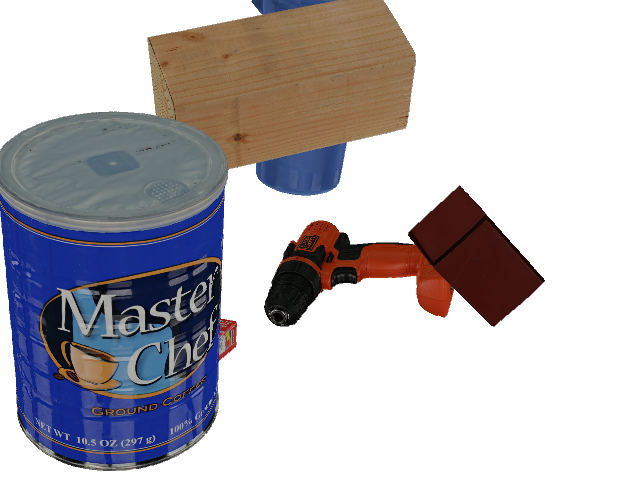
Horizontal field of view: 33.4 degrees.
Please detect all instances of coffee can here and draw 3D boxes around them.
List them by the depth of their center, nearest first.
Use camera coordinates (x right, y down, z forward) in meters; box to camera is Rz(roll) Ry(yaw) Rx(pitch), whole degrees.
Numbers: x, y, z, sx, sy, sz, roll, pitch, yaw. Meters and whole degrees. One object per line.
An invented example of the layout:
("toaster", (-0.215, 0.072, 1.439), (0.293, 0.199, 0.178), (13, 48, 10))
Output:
("coffee can", (-0.098, 0.023, 0.511), (0.103, 0.140, 0.103), (4, 32, -2))

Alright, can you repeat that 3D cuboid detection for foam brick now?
("foam brick", (0.110, 0.012, 0.753), (0.078, 0.051, 0.053), (43, 8, -31))

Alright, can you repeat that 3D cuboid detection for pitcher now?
("pitcher", (-0.005, -0.181, 1.299), (0.144, 0.243, 0.149), (-6, 28, -25))

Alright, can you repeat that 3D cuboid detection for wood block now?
("wood block", (-0.033, -0.133, 0.911), (0.206, 0.090, 0.091), (-14, -37, -14))

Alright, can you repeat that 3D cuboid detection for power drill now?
("power drill", (0.046, 0.038, 1.129), (0.188, 0.057, 0.184), (4, 31, 15))

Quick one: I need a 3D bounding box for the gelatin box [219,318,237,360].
("gelatin box", (-0.132, 0.091, 0.976), (0.089, 0.030, 0.073), (9, 20, 22))
